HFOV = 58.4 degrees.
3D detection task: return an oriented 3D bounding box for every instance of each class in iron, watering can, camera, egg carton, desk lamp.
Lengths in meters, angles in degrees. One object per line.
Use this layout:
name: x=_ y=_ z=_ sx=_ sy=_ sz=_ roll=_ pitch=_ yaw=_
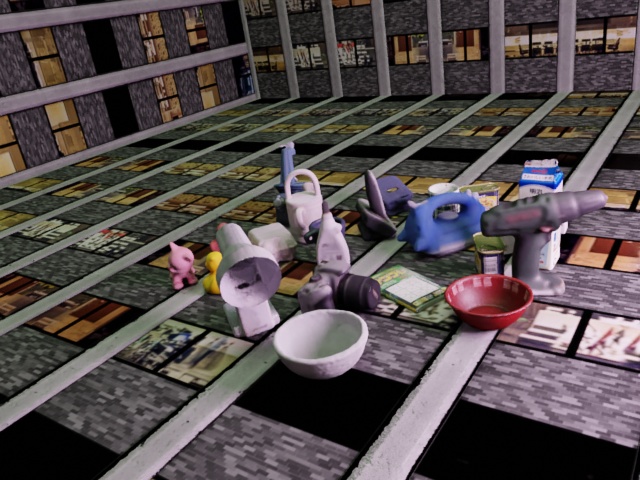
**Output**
iron: x=0.317 y=-0.057 z=1.393 sx=0.259 sy=0.141 sz=0.118 roll=-17 pitch=25 yaw=-19
watering can: x=-0.044 y=-0.101 z=1.548 sx=0.101 sy=0.194 sz=0.172 roll=-12 pitch=24 yaw=-9
camera: x=0.044 y=0.102 z=1.170 sx=0.136 sy=0.101 sz=0.143 roll=6 pitch=27 yaw=30
egg carton: x=-0.126 y=0.009 z=1.482 sx=0.107 sy=0.069 sz=0.150 roll=-17 pitch=25 yaw=-18
desk lamp: x=-0.150 y=0.084 z=1.136 sx=0.118 sy=0.214 sz=0.202 roll=-16 pitch=24 yaw=-17

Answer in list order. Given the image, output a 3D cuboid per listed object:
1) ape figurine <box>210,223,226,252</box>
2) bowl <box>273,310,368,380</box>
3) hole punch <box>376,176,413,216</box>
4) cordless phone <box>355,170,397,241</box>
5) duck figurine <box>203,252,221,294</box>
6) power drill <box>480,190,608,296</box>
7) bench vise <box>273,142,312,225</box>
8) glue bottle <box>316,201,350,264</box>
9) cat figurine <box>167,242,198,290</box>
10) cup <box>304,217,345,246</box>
ape figurine: x=-0.252 y=-0.001 z=1.518 sx=0.077 sy=0.092 sz=0.076 roll=4 pitch=26 yaw=26
bowl: x=0.005 y=0.194 z=1.006 sx=0.167 sy=0.075 sz=0.167 roll=-7 pitch=23 yaw=3
hole punch: x=0.209 y=-0.131 z=1.662 sx=0.109 sy=0.091 sz=0.100 roll=-21 pitch=26 yaw=-27
cordless phone: x=0.140 y=-0.105 z=1.507 sx=0.094 sy=0.185 sz=0.147 roll=-12 pitch=24 yaw=-7
duck figurine: x=-0.245 y=0.072 z=1.356 sx=0.077 sy=0.086 sz=0.104 roll=-9 pitch=23 yaw=-1
power drill: x=0.435 y=0.003 z=1.128 sx=0.229 sy=0.209 sz=0.076 roll=-1 pitch=25 yaw=16
bench vise: x=-0.081 y=-0.167 z=1.679 sx=0.121 sy=0.220 sz=0.207 roll=-8 pitch=23 yaw=2
glue bottle: x=0.023 y=-0.009 z=1.341 sx=0.078 sy=0.173 sz=0.037 roll=-2 pitch=24 yaw=14
cat figurine: x=-0.341 y=0.051 z=1.396 sx=0.067 sy=0.118 sz=0.127 roll=-17 pitch=25 yaw=-18
cup: x=0.013 y=0.005 z=1.411 sx=0.118 sy=0.095 sz=0.091 roll=-26 pitch=29 yaw=-34
